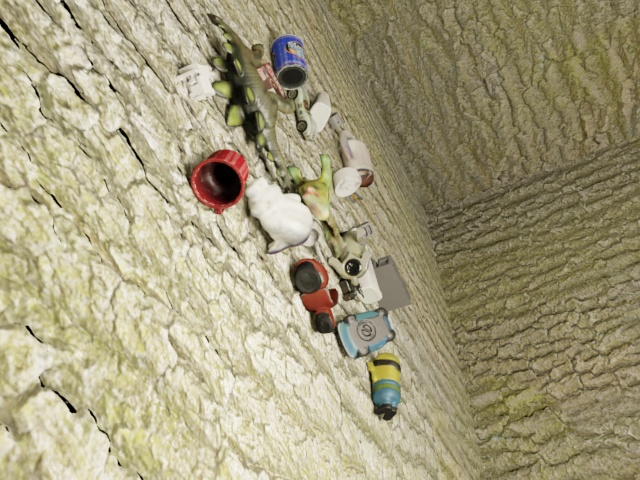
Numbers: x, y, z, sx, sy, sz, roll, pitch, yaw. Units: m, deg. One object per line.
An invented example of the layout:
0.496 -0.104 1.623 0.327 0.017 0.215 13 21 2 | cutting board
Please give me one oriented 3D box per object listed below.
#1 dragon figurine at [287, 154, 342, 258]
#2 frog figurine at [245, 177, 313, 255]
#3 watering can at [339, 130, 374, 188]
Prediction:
0.004 -0.066 1.302 0.405 0.122 0.246 61 14 -71 | dragon figurine
-0.083 -0.063 1.080 0.140 0.122 0.157 -46 128 -50 | frog figurine
0.159 -0.310 2.064 0.345 0.103 0.228 27 46 -64 | watering can
